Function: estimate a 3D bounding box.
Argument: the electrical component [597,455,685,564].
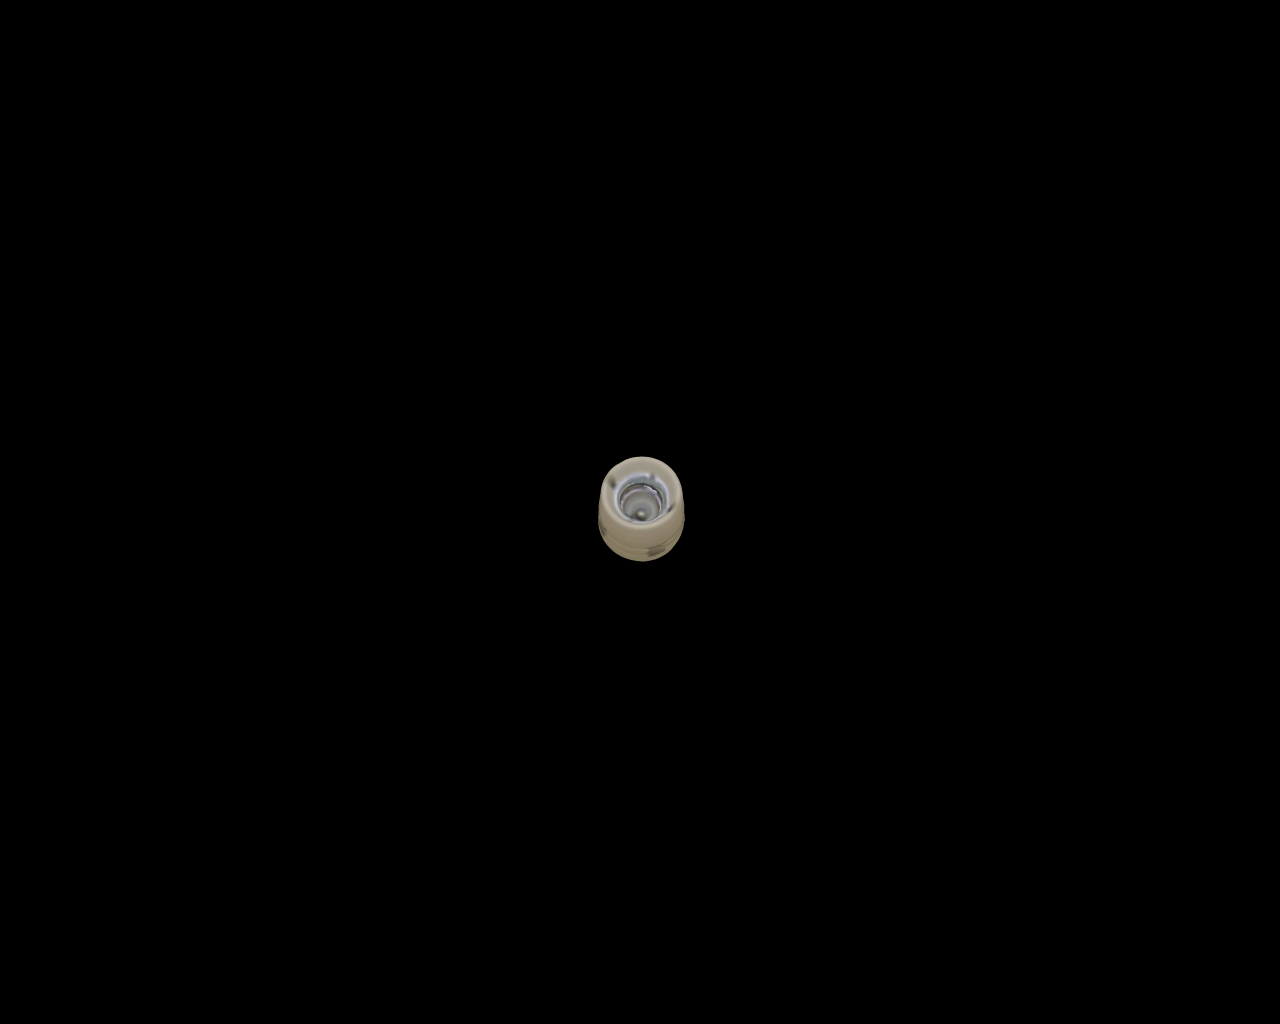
[{"bbox_3d":[0.001,-0.003,0.650,0.055,0.055,0.047,0,-24,0],"label":"electrical component"}]
